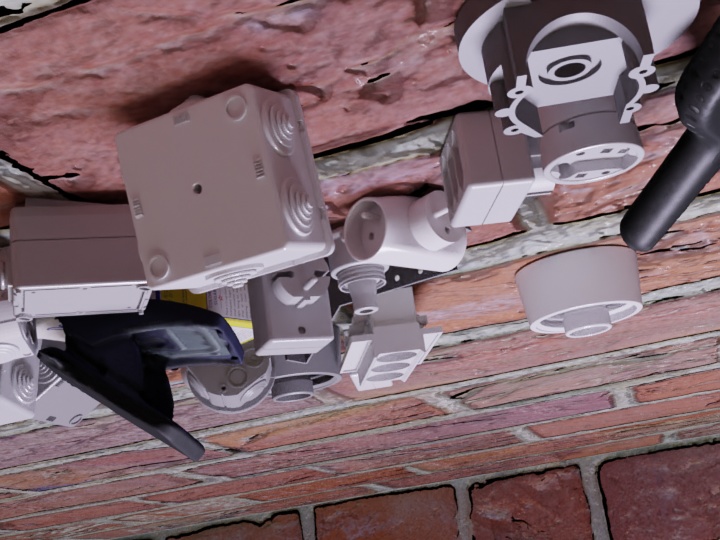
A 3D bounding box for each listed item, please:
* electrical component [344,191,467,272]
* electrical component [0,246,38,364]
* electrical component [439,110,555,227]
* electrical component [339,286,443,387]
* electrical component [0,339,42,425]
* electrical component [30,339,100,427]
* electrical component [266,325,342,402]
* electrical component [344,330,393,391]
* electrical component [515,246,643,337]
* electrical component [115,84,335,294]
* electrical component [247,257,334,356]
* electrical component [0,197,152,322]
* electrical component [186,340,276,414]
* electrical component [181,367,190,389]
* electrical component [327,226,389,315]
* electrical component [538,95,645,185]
[{"bbox_3d":[0.043,-0.029,0.724,0.077,0.043,0.079,7,157,-41],"label":"electrical component"},{"bbox_3d":[-0.245,0.025,0.701,0.051,0.080,0.080,-12,164,-7],"label":"electrical component"},{"bbox_3d":[0.092,-0.061,0.637,0.077,0.047,0.065,-6,162,-7],"label":"electrical component"},{"bbox_3d":[0.024,0.060,0.972,0.079,0.063,0.121,-6,163,-8],"label":"electrical component"},{"bbox_3d":[-0.288,0.073,0.806,0.100,0.099,0.048,-14,150,17],"label":"electrical component"},{"bbox_3d":[-0.236,0.080,0.872,0.100,0.048,0.100,-42,158,3],"label":"electrical component"},{"bbox_3d":[-0.068,0.094,1.042,0.108,0.060,0.108,-8,163,-2],"label":"electrical component"},{"bbox_3d":[0.028,0.087,1.089,0.076,0.047,0.083,-9,163,3],"label":"electrical component"},{"bbox_3d":[0.195,0.025,0.944,0.108,0.060,0.108,-8,163,-2],"label":"electrical component"},{"bbox_3d":[-0.070,-0.040,0.544,0.100,0.099,0.048,-16,174,23],"label":"electrical component"},{"bbox_3d":[-0.044,0.008,0.736,0.047,0.083,0.076,-1,161,-23],"label":"electrical component"},{"bbox_3d":[-0.178,-0.008,0.657,0.096,0.061,0.061,-3,162,-18],"label":"electrical component"},{"bbox_3d":[-0.116,0.084,0.956,0.080,0.080,0.051,-7,158,-5],"label":"electrical component"},{"bbox_3d":[-0.142,0.090,1.019,0.045,0.045,0.055,0,161,-25],"label":"electrical component"},{"bbox_3d":[0.000,0.000,0.766,0.048,0.062,0.048,-8,163,-3],"label":"electrical component"},{"bbox_3d":[0.124,-0.079,0.593,0.055,0.047,0.055,-8,163,-2],"label":"electrical component"}]
